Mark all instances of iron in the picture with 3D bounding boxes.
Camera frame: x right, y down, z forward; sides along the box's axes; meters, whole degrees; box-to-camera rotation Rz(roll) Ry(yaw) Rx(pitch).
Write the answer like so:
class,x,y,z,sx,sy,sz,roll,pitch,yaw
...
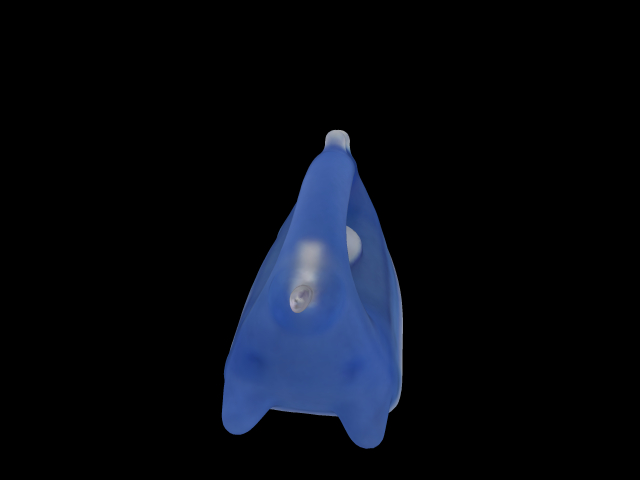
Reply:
class,x,y,z,sx,sy,sz,roll,pitch,yaw
iron,0.004,0.001,0.400,0.118,0.141,0.258,4,43,5
